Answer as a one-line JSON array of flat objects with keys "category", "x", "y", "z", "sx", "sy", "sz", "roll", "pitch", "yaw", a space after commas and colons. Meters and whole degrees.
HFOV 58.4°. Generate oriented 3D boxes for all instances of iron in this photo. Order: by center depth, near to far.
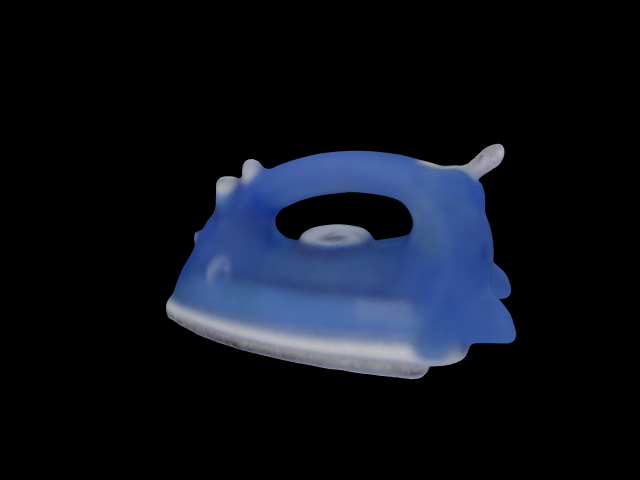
[{"category": "iron", "x": 0.004, "y": 0.001, "z": 0.400, "sx": 0.257, "sy": 0.141, "sz": 0.119, "roll": 4, "pitch": 15, "yaw": 14}]
